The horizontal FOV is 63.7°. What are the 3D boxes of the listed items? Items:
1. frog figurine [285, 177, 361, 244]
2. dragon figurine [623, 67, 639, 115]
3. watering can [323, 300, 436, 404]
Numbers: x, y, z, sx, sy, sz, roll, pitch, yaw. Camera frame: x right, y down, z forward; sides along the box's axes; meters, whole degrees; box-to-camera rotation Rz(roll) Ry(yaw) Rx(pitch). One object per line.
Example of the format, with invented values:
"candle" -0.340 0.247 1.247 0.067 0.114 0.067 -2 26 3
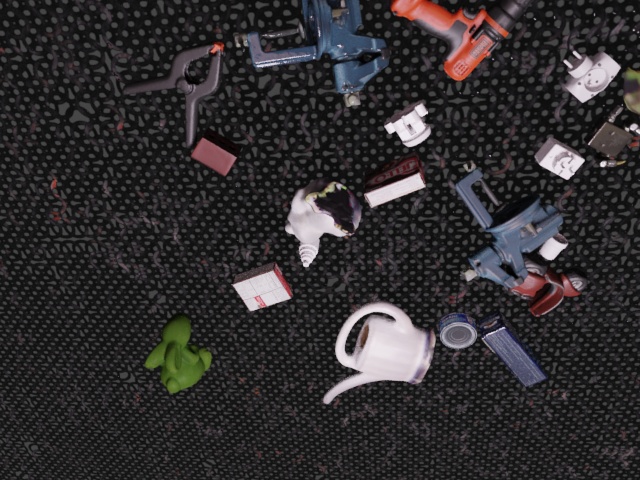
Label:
"frog figurine" 0.003 -0.053 1.046 0.137 0.125 0.157 21 159 -17
"dragon figurine" 0.625 -0.277 0.832 0.241 0.125 0.404 -21 117 27
"watering can" 0.139 0.285 1.219 0.224 0.106 0.340 15 121 -3
